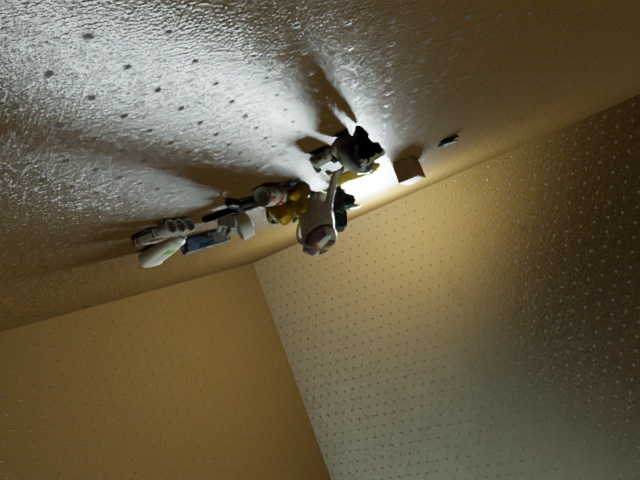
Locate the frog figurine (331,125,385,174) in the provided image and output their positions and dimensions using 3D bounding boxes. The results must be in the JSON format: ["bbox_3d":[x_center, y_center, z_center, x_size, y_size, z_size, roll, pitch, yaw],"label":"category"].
[{"bbox_3d":[0.088,-0.237,1.436,0.137,0.124,0.158,19,166,-25],"label":"frog figurine"}]

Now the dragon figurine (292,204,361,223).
[{"bbox_3d":[0.045,-0.154,2.469,0.413,0.123,0.239,-21,168,-19],"label":"dragon figurine"}]

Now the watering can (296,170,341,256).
[{"bbox_3d":[0.005,-0.090,1.792,0.103,0.230,0.341,13,133,-28],"label":"watering can"}]
